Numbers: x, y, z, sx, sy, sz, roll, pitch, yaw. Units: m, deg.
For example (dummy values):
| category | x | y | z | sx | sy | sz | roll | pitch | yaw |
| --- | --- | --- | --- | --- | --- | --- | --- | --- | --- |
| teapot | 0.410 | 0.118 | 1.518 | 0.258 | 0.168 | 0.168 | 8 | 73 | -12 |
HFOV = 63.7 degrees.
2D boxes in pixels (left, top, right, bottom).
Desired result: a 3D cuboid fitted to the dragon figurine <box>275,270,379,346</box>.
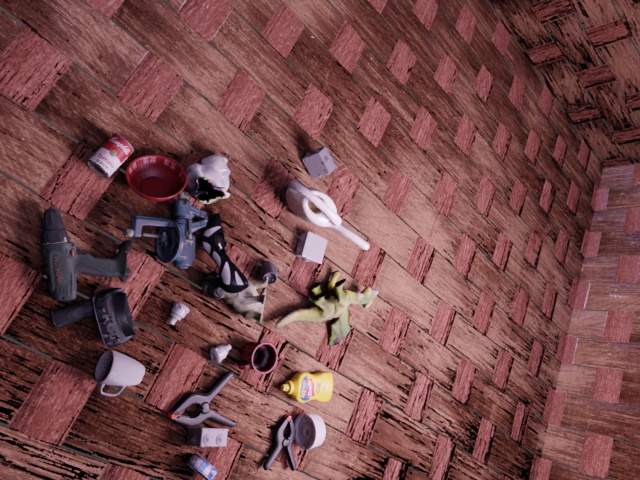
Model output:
| category | x | y | z | sx | sy | sz | roll | pitch | yaw |
| --- | --- | --- | --- | --- | --- | --- | --- | --- | --- |
| dragon figurine | 0.039 | 0.261 | 1.771 | 0.415 | 0.122 | 0.239 | -33 | 114 | -27 |

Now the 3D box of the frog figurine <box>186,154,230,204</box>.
| category | x | y | z | sx | sy | sz | roll | pitch | yaw |
| --- | --- | --- | --- | --- | --- | --- | --- | --- | --- |
| frog figurine | -0.333 | -0.190 | 1.531 | 0.137 | 0.120 | 0.163 | 17 | 40 | -28 |

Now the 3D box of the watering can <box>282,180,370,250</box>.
| category | x | y | z | sx | sy | sz | roll | pitch | yaw |
| --- | --- | --- | --- | --- | --- | --- | --- | --- | --- |
| watering can | 0.005 | -0.086 | 1.699 | 0.343 | 0.226 | 0.104 | 42 | 82 | -29 |
